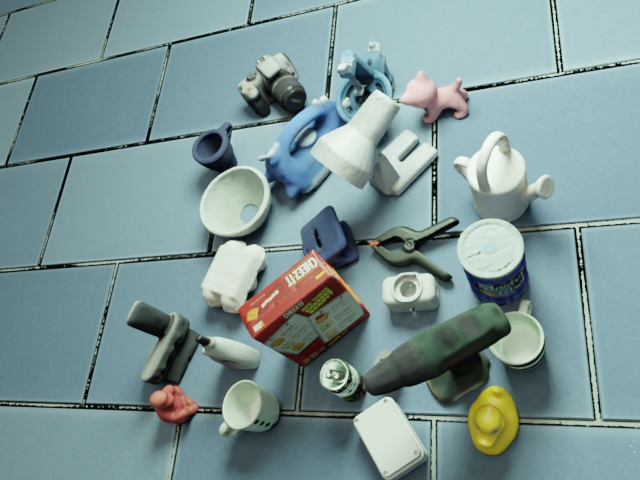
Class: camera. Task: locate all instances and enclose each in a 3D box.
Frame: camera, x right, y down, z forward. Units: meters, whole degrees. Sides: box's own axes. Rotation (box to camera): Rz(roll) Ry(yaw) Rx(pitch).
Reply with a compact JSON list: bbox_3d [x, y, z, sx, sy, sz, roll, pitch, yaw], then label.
[{"bbox_3d":[-0.105,-0.354,1.332,0.143,0.101,0.136,-40,57,1],"label":"camera"}]

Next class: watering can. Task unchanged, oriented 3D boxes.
[{"bbox_3d":[0.312,-0.112,0.985,0.172,0.195,0.101,2,67,24],"label":"watering can"}]

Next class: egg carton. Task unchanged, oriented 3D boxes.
[{"bbox_3d":[-0.176,0.074,1.176,0.107,0.070,0.150,14,72,28],"label":"egg carton"}]

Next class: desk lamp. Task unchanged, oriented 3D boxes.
[{"bbox_3d":[0.102,-0.173,1.091,0.203,0.214,0.117,-45,57,-2],"label":"desk lamp"}]

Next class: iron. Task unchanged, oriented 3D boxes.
[{"bbox_3d":[-0.025,-0.221,1.211,0.118,0.142,0.258,34,82,32],"label":"iron"}]

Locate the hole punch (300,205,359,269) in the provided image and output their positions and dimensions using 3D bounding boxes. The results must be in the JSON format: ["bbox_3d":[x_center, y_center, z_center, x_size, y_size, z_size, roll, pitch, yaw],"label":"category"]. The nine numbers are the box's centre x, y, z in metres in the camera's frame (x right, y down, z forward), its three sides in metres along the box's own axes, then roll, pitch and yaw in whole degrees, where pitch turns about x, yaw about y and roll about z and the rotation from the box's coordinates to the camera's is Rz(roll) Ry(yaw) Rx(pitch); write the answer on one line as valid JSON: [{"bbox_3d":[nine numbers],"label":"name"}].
[{"bbox_3d":[0.010,0.004,1.118,0.101,0.091,0.108,-26,59,10],"label":"hole punch"}]

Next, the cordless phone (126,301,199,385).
[{"bbox_3d":[-0.332,0.198,1.114,0.093,0.185,0.148,11,71,27],"label":"cordless phone"}]

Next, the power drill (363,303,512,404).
[{"bbox_3d":[0.190,0.189,0.885,0.229,0.209,0.075,-34,58,5],"label":"power drill"}]

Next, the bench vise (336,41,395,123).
[{"bbox_3d":[0.079,-0.330,1.172,0.121,0.220,0.207,-15,61,16],"label":"bench vise"}]

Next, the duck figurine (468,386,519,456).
[{"bbox_3d":[0.264,0.275,0.885,0.077,0.086,0.104,9,70,26],"label":"duck figurine"}]

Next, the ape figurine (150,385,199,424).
[{"bbox_3d":[-0.289,0.313,1.096,0.076,0.092,0.077,-23,59,11],"label":"ape figurine"}]

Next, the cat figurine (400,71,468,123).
[{"bbox_3d":[0.228,-0.295,1.153,0.127,0.118,0.067,-9,63,19],"label":"cat figurine"}]

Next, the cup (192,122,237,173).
[{"bbox_3d":[-0.225,-0.204,1.314,0.091,0.095,0.118,26,78,31],"label":"cup"}]

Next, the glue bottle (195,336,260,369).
[{"bbox_3d":[-0.180,0.203,1.055,0.078,0.174,0.037,-6,64,20],"label":"glue bottle"}]

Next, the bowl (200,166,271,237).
[{"bbox_3d":[-0.171,-0.071,1.240,0.167,0.075,0.167,-9,63,19],"label":"bowl"}]
